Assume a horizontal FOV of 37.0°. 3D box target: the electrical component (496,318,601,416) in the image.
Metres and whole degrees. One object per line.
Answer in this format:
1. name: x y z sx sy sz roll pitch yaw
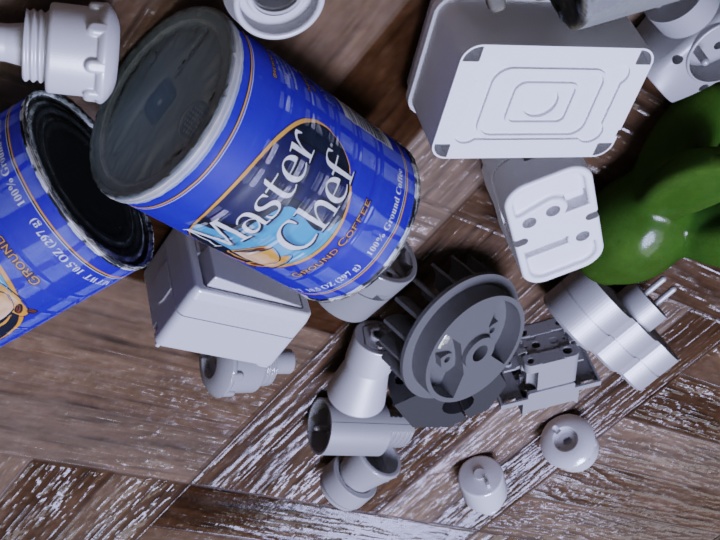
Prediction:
1. electrical component: 0.140 0.072 0.823 0.081 0.042 0.063 -13 139 -7

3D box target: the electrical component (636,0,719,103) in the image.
1. electrical component: 0.181 -0.141 0.589 0.077 0.044 0.079 -39 136 23

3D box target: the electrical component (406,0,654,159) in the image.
1. electrical component: 0.089 -0.107 0.582 0.113 0.057 0.078 -3 138 -18

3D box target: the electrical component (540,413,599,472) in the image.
1. electrical component: 0.187 0.155 0.936 0.048 0.048 0.062 -29 147 12

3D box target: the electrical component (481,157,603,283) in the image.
1. electrical component: 0.110 -0.046 0.660 0.054 0.059 0.095 -21 141 3

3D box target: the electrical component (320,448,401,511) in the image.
1. electrical component: 0.000 0.163 0.872 0.045 0.045 0.055 18 129 -36

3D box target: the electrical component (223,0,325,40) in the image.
1. electrical component: -0.042 -0.139 0.496 0.048 0.055 0.066 -38 137 22

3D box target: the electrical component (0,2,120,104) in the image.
1. electrical component: -0.146 -0.105 0.507 0.062 0.048 0.048 4 136 -15

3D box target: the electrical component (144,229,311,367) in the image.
1. electrical component: -0.074 0.013 0.655 0.096 0.061 0.061 15 130 -34

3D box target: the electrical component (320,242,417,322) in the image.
1. electrical component: 0.000 0.000 0.676 0.055 0.055 0.047 15 134 -34

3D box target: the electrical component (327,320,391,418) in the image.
1. electrical component: 0.005 0.068 0.767 0.044 0.044 0.065 1 132 -22

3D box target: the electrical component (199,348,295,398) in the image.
1. electrical component: -0.074 0.062 0.727 0.062 0.048 0.048 3 137 -34

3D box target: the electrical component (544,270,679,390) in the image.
1. electrical component: 0.200 0.033 0.791 0.074 0.052 0.138 -42 136 14

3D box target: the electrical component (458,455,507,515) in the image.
1. electrical component: 0.111 0.197 0.956 0.040 0.040 0.078 -19 141 1

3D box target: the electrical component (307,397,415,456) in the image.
1. electrical component: 0.005 0.121 0.825 0.081 0.043 0.043 6 135 -27
